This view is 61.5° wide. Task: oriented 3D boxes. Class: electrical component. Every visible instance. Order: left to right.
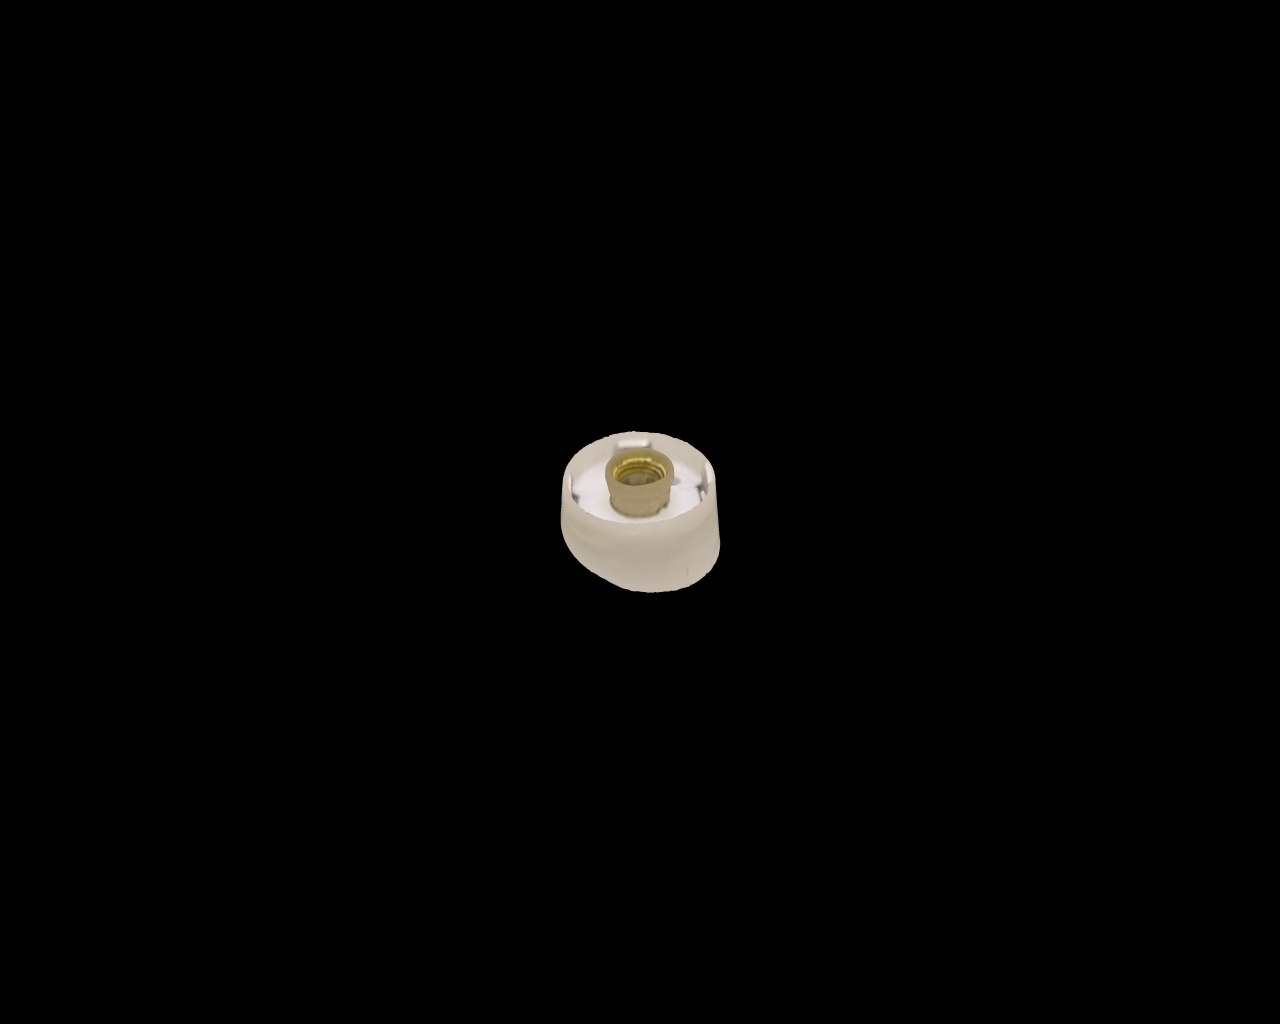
[{"bbox_3d":[0.001,-0.003,0.650,0.099,0.064,0.099,0,40,0],"label":"electrical component"}]
